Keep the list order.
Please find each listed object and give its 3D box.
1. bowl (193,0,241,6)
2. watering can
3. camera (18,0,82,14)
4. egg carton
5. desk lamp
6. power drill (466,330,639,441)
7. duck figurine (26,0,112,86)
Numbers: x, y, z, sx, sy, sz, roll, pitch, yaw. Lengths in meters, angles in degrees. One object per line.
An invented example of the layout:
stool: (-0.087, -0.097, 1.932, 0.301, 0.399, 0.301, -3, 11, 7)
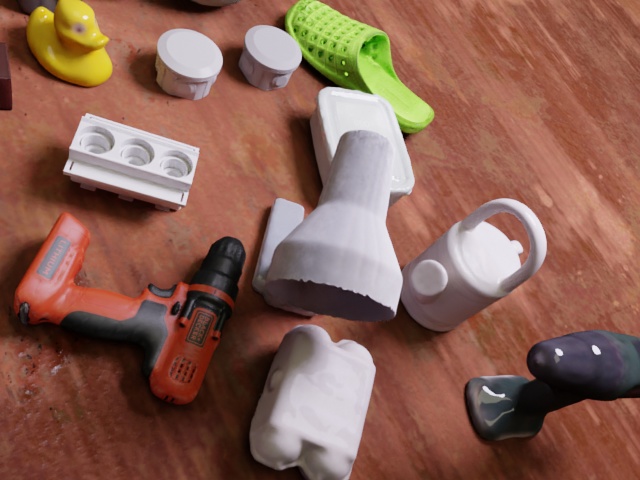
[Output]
bowl: (-0.161, -0.388, 0.810, 0.168, 0.074, 0.167, 12, 57, -19)
watering can: (0.174, 0.030, 0.653, 0.101, 0.193, 0.173, 45, 53, 4)
camera: (-0.295, -0.352, 0.707, 0.137, 0.100, 0.143, 6, 59, -23)
egg carton: (-0.006, 0.160, 0.567, 0.107, 0.069, 0.150, 25, 54, -11)
desk lamp: (0.005, 0.002, 0.574, 0.118, 0.213, 0.203, 19, 55, -15)
power drill: (0.255, 0.154, 0.610, 0.230, 0.208, 0.075, 2, 61, -25)
duck figurine: (-0.284, -0.238, 0.654, 0.104, 0.086, 0.078, 37, 53, -2)
